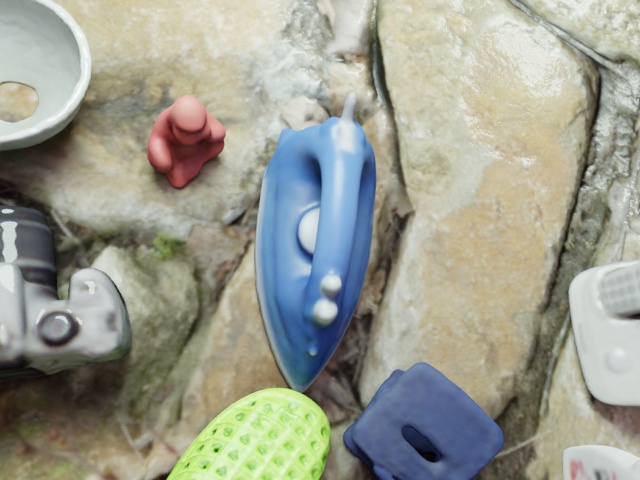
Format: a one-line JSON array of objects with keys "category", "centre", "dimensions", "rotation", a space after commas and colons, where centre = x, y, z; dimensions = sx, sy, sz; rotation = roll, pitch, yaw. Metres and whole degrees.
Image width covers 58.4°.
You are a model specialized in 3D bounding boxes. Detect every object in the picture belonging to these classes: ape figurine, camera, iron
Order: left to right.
[{"category": "camera", "centre": [-0.237, 0.039, 0.468], "dimensions": [0.143, 0.100, 0.137], "rotation": [-7, 73, -15]}, {"category": "ape figurine", "centre": [-0.128, -0.103, 0.548], "dimensions": [0.078, 0.092, 0.076], "rotation": [-9, 73, -16]}, {"category": "iron", "centre": [0.005, 0.002, 0.517], "dimensions": [0.119, 0.141, 0.258], "rotation": [8, 70, -10]}]

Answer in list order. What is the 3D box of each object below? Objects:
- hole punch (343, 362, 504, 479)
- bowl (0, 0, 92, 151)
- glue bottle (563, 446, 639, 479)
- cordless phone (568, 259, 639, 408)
[{"category": "hole punch", "centre": [0.090, 0.176, 0.503], "dimensions": [0.108, 0.091, 0.101], "rotation": [42, 67, 4]}, {"category": "bowl", "centre": [-0.295, -0.147, 0.533], "dimensions": [0.167, 0.074, 0.167], "rotation": [4, 70, -12]}, {"category": "glue bottle", "centre": [0.274, 0.217, 0.489], "dimensions": [0.037, 0.173, 0.078], "rotation": [2, 71, -12]}, {"category": "cordless phone", "centre": [0.331, 0.079, 0.544], "dimensions": [0.094, 0.185, 0.147], "rotation": [-1, 71, -13]}]
